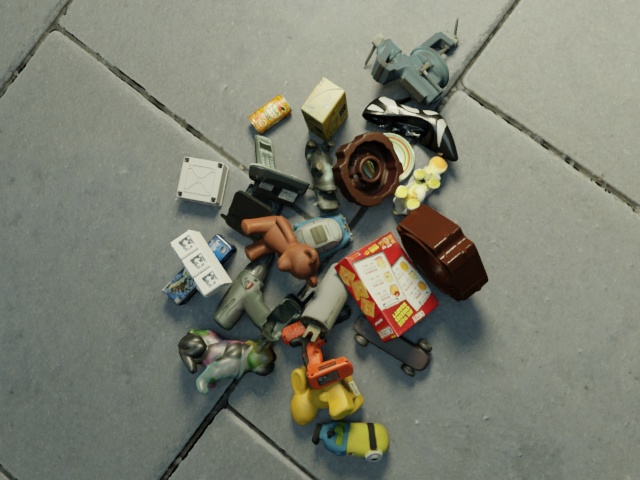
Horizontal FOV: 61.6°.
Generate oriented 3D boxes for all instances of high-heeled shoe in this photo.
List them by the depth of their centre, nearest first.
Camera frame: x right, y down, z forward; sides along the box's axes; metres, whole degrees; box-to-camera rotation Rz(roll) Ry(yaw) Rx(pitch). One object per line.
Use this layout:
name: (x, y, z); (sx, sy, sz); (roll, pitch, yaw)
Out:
high-heeled shoe: (0.219, -0.265, 1.317); (0.145, 0.086, 0.249); (-26, 64, -18)

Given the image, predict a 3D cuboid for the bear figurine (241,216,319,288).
bear figurine: (-0.088, 0.031, 1.241); (0.132, 0.120, 0.196); (-17, 44, -19)

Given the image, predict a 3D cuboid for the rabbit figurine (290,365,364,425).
rabbit figurine: (-0.008, 0.373, 1.285); (0.173, 0.122, 0.162); (-38, 80, 20)

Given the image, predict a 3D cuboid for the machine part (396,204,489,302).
machine part: (0.273, 0.032, 1.222); (0.087, 0.200, 0.202); (-39, 39, -8)

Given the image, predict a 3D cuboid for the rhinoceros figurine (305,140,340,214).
rhinoceros figurine: (0.004, -0.159, 1.329); (0.073, 0.112, 0.190); (-4, 69, -27)

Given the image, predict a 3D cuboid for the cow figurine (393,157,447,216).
cow figurine: (0.247, -0.127, 1.319); (0.068, 0.098, 0.167); (43, 72, 10)

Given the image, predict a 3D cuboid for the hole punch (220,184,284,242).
hole punch: (-0.165, -0.069, 1.356); (0.142, 0.092, 0.115); (31, 121, 3)

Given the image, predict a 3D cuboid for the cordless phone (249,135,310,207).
cordless phone: (-0.108, -0.185, 1.352); (0.146, 0.088, 0.184); (17, 42, -26)

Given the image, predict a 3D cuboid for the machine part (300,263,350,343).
machine part: (0.023, 0.139, 1.279); (0.079, 0.079, 0.243); (27, 57, 7)

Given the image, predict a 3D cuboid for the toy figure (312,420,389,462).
toy figure: (0.075, 0.472, 1.282); (0.180, 0.082, 0.089); (11, 88, 8)

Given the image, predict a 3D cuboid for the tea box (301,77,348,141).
tea box: (0.014, -0.312, 1.308); (0.068, 0.169, 0.098); (35, 91, 8)

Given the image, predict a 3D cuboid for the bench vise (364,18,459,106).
bench vise: (0.246, -0.449, 1.330); (0.224, 0.128, 0.240); (42, 69, 16)

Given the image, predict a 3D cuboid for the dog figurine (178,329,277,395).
dog figurine: (-0.212, 0.268, 1.316); (0.219, 0.108, 0.191); (-31, 80, -2)

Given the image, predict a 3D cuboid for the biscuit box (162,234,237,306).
biscuit box: (-0.302, 0.074, 1.359); (0.059, 0.063, 0.202); (43, 91, 6)

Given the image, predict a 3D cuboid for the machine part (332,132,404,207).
machine part: (0.114, -0.167, 1.287); (0.179, 0.056, 0.179); (-1, 92, -26)

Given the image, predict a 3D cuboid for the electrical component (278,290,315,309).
electrical component: (-0.066, 0.158, 1.324); (0.048, 0.075, 0.119); (42, 94, 7)

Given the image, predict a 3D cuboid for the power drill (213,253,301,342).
power drill: (-0.140, 0.135, 1.280); (0.208, 0.085, 0.232); (31, 74, 39)

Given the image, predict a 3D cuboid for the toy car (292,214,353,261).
toy car: (-0.003, -0.004, 1.318); (0.162, 0.103, 0.109); (-20, 85, 5)

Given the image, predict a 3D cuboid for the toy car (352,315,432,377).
toy car: (0.175, 0.248, 1.305); (0.202, 0.053, 0.089); (31, 99, 3)
